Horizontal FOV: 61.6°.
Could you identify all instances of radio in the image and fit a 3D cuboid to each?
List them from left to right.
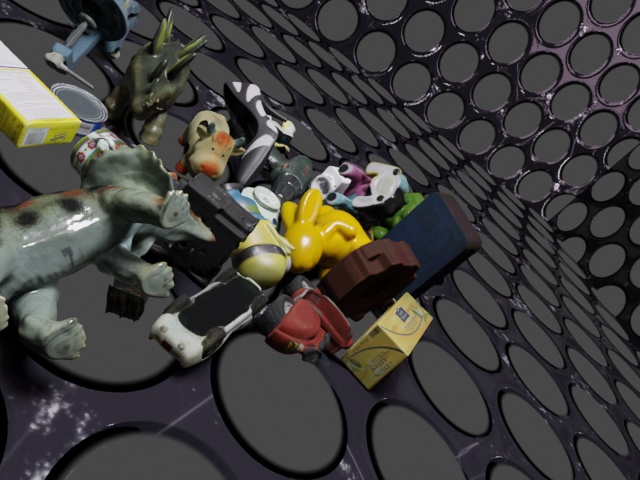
[{"bbox_3d":[0.195,0.025,1.058,0.073,0.229,0.131,1,51,-50],"label":"radio"}]

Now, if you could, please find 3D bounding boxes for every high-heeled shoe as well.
[{"bbox_3d":[-0.149,-0.204,0.985,0.145,0.086,0.249,27,45,-6],"label":"high-heeled shoe"}]

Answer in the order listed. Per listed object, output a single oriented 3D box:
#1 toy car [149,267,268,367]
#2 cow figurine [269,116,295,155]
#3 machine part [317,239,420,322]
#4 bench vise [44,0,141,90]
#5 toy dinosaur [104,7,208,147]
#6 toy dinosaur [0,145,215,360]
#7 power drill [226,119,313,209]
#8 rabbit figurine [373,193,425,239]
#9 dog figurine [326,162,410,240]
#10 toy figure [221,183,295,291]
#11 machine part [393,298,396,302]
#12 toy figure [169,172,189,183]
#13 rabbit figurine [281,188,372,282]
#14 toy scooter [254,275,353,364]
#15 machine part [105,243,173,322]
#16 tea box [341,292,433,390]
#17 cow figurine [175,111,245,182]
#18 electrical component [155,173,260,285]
[{"bbox_3d":[-0.132,0.092,0.680,0.073,0.056,0.202,40,23,7],"label":"toy car"},{"bbox_3d":[-0.137,-0.256,1.212,0.167,0.068,0.098,31,33,-21],"label":"cow figurine"},{"bbox_3d":[0.082,0.069,0.896,0.179,0.179,0.056,9,43,-50],"label":"machine part"},{"bbox_3d":[-0.393,-0.360,0.916,0.129,0.223,0.240,29,58,-17],"label":"bench vise"},{"bbox_3d":[-0.268,-0.263,0.874,0.105,0.198,0.472,25,28,-27],"label":"toy dinosaur"},{"bbox_3d":[-0.267,0.012,0.524,0.192,0.131,0.405,22,35,35],"label":"toy dinosaur"},{"bbox_3d":[-0.107,-0.165,1.093,0.207,0.086,0.232,39,26,3],"label":"power drill"},{"bbox_3d":[0.199,-0.027,1.282,0.159,0.121,0.170,11,54,-51],"label":"rabbit figurine"},{"bbox_3d":[0.110,-0.064,1.125,0.219,0.192,0.108,51,50,-57],"label":"dog figurine"},{"bbox_3d":[-0.115,-0.004,0.827,0.089,0.082,0.180,-18,70,-41],"label":"toy figure"},{"bbox_3d":[0.075,0.039,1.038,0.243,0.079,0.079,51,26,15],"label":"machine part"},{"bbox_3d":[-0.214,-0.063,0.787,0.154,0.057,0.064,27,49,4],"label":"toy figure"},{"bbox_3d":[-0.002,-0.003,0.899,0.173,0.122,0.162,-20,89,-52],"label":"rabbit figurine"},{"bbox_3d":[-0.012,0.126,0.781,0.135,0.075,0.184,45,20,1],"label":"toy scooter"},{"bbox_3d":[-0.221,0.040,0.653,0.084,0.039,0.139,39,23,-21],"label":"machine part"},{"bbox_3d":[0.113,0.160,0.880,0.068,0.098,0.169,47,27,9],"label":"tea box"},{"bbox_3d":[-0.187,-0.159,0.911,0.085,0.127,0.195,26,27,-25],"label":"cow figurine"},{"bbox_3d":[-0.169,-0.021,0.733,0.134,0.115,0.058,38,21,-8],"label":"electrical component"}]
